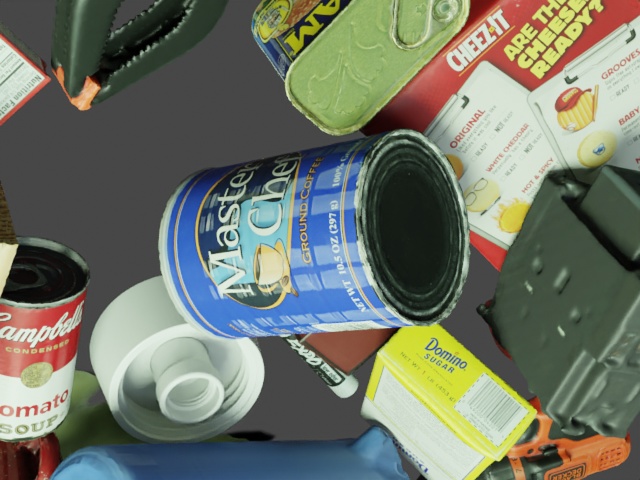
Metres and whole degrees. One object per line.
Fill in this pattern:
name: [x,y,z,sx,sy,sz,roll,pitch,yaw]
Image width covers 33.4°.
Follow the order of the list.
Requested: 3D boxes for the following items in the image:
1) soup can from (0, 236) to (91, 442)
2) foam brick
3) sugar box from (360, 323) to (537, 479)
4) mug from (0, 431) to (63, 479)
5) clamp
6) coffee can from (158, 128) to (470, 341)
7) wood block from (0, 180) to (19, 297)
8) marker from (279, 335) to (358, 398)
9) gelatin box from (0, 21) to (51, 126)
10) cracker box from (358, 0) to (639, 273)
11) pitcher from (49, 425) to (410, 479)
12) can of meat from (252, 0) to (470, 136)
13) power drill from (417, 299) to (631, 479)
soup can: [-0.174,0.058,0.622,0.068,0.068,0.102,2,122,-23]
foam brick: [0.008,0.036,0.673,0.051,0.078,0.053,-44,129,10]
sugar box: [0.077,0.112,0.691,0.048,0.093,0.176,-44,167,-14]
mug: [-0.199,0.171,0.680,0.093,0.081,0.117,29,109,-33]
clamp: [-0.058,-0.147,0.533,0.164,0.036,0.210,4,135,-50]
coffee can: [-0.004,0.001,0.586,0.141,0.102,0.102,-8,140,38]
wood block: [-0.231,0.060,0.539,0.090,0.091,0.206,12,115,-31]
marker: [-0.012,0.069,0.724,0.020,0.020,0.121,-37,128,5]
gelatin box: [-0.194,-0.090,0.538,0.073,0.030,0.089,-41,127,7]
cracker box: [0.135,-0.074,0.652,0.164,0.072,0.213,-42,127,10]
pitcher: [-0.058,0.199,0.683,0.145,0.149,0.242,-25,153,38]
can of meat: [0.017,-0.119,0.566,0.102,0.084,0.057,-45,127,11]
power drill: [0.157,0.123,0.805,0.184,0.057,0.188,-14,129,-16]
